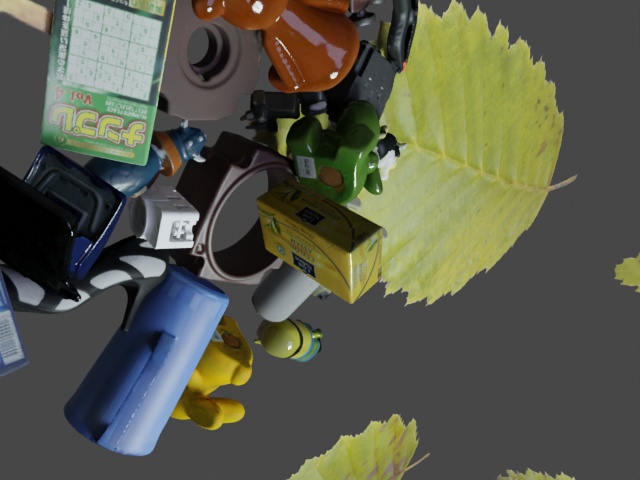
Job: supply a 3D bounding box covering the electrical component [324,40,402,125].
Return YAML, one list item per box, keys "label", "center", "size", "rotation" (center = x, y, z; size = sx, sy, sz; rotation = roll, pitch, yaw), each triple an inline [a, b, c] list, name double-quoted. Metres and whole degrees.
- label: "electrical component"
  center: [0.063, -0.243, 0.871]
  size: [0.115, 0.058, 0.134]
  rotation: [10, 107, -53]

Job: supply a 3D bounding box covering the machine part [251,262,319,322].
- label: "machine part"
  center: [-0.044, 0.066, 0.897]
  size: [0.079, 0.079, 0.243]
  rotation: [-18, 158, -45]

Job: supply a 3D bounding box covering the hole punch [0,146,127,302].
- label: "hole punch"
  center: [-0.275, -0.022, 0.549]
  size: [0.115, 0.142, 0.092]
  rotation: [-58, -179, 33]

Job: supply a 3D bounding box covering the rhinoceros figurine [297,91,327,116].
- label: "rhinoceros figurine"
  center: [-0.013, -0.262, 0.742]
  size: [0.112, 0.073, 0.190]
  rotation: [-41, 143, -27]

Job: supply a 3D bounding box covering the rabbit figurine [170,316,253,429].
- label: "rabbit figurine"
  center: [-0.185, 0.225, 0.860]
  size: [0.173, 0.162, 0.122]
  rotation: [-45, 161, 12]

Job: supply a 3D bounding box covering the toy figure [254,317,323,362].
- label: "toy figure"
  center: [-0.050, 0.193, 1.042]
  size: [0.082, 0.089, 0.180]
  rotation: [-62, 145, -8]

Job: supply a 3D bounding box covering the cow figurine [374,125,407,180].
- label: "cow figurine"
  center: [0.103, -0.157, 0.929]
  size: [0.167, 0.068, 0.098]
  rotation: [-36, 151, -62]

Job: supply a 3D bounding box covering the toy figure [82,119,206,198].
- label: "toy figure"
  center: [-0.205, -0.098, 0.639]
  size: [0.154, 0.058, 0.064]
  rotation: [-36, 147, -38]

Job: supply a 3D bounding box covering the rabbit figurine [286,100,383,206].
- label: "rabbit figurine"
  center: [0.050, -0.130, 0.786]
  size: [0.170, 0.121, 0.158]
  rotation: [-59, 143, -39]

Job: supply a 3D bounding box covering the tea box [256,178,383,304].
- label: "tea box"
  center: [-0.001, -0.002, 0.721]
  size: [0.068, 0.170, 0.098]
  rotation: [-38, 140, -31]

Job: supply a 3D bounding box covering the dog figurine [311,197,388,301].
- label: "dog figurine"
  center: [0.001, 0.013, 0.964]
  size: [0.190, 0.172, 0.121]
  rotation: [-36, -174, 40]

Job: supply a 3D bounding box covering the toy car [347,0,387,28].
- label: "toy car"
  center: [0.064, -0.348, 0.717]
  size: [0.202, 0.053, 0.089]
  rotation: [-71, 158, -54]

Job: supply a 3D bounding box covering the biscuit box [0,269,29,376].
- label: "biscuit box"
  center: [-0.332, 0.029, 0.489]
  size: [0.059, 0.063, 0.202]
  rotation: [-21, 102, -46]

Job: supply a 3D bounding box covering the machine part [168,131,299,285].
- label: "machine part"
  center: [-0.112, -0.039, 0.780]
  size: [0.201, 0.087, 0.201]
  rotation: [16, 104, -56]

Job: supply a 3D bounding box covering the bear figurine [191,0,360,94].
- label: "bear figurine"
  center: [-0.052, -0.244, 0.588]
  size: [0.195, 0.132, 0.120]
  rotation: [22, 98, -38]

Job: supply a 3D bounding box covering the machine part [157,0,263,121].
- label: "machine part"
  center: [-0.140, -0.223, 0.624]
  size: [0.179, 0.056, 0.179]
  rotation: [-31, 139, -33]

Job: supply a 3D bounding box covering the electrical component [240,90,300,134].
- label: "electrical component"
  center: [-0.067, -0.174, 0.735]
  size: [0.102, 0.078, 0.045]
  rotation: [-147, -118, -89]

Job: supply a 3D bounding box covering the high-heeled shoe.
- label: "high-heeled shoe"
  center: [-0.290, 0.019, 0.623]
  size: [0.248, 0.086, 0.145]
  rotation: [27, 64, -43]
